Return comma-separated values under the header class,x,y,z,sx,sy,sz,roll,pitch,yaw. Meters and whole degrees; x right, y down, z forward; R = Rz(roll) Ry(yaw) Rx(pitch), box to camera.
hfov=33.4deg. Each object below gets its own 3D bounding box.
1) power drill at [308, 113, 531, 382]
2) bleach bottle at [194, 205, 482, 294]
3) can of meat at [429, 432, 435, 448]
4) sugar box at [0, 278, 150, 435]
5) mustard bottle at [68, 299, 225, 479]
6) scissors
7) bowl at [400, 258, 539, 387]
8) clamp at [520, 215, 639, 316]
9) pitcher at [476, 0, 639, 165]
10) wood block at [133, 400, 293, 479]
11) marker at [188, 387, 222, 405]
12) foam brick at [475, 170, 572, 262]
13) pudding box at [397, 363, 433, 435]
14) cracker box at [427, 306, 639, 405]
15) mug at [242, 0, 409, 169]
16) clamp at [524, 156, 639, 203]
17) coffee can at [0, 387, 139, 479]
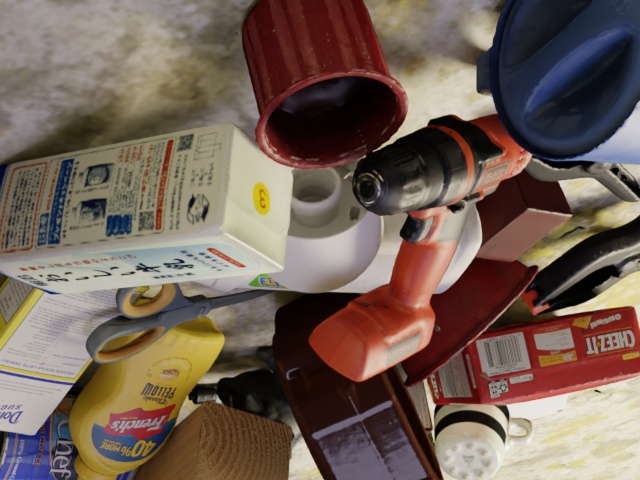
class,x,y,z,sx,sy,sz,roll,pitch,yaw
power drill,0.059,0.005,0.718,0.184,0.057,0.188,-18,141,-49
bleach bottle,-0.006,0.001,0.847,0.250,0.068,0.103,0,146,-20
can of meat,0.072,0.206,1.193,0.083,0.102,0.058,12,142,-36
sugar box,-0.223,0.077,0.845,0.093,0.048,0.176,22,118,-45
mustard bottle,-0.168,0.147,0.945,0.096,0.058,0.192,17,110,-43
scissors,-0.102,0.043,0.871,0.201,0.016,0.096,-24,145,-39
bowl,0.119,0.059,0.963,0.162,0.055,0.162,-42,177,-3
clamp,0.280,0.006,0.978,0.209,0.036,0.164,-22,150,-15
pitcher,0.235,-0.108,0.717,0.242,0.149,0.145,4,130,-36
wood block,-0.116,0.237,0.996,0.090,0.090,0.206,21,142,-23
marker,-0.081,0.162,1.130,0.120,0.020,0.020,1,147,-26
foam brick,0.158,-0.024,0.884,0.052,0.051,0.078,8,145,-35
pudding box,0.076,0.164,1.110,0.039,0.113,0.090,1,147,-19
cracker box,0.205,0.120,1.064,0.164,0.072,0.214,-10,172,-7
mug,-0.002,-0.096,0.659,0.093,0.081,0.117,-10,150,-9
clamp,0.221,-0.067,0.853,0.171,0.039,0.120,1,143,-14
coffee can,-0.254,0.188,1.013,0.140,0.103,0.103,11,141,-38
